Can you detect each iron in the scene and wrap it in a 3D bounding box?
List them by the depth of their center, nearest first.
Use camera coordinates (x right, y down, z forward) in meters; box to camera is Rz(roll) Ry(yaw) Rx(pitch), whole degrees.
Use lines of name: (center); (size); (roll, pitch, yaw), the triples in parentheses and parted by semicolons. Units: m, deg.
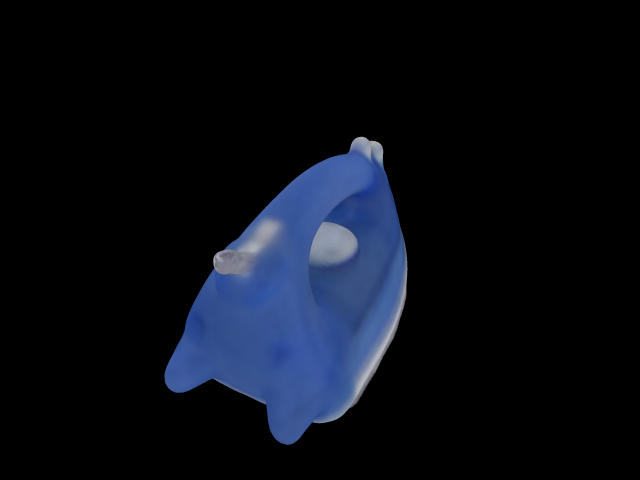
iron: (0.004, 0.001, 0.400); (0.118, 0.141, 0.259); (17, 41, 21)
